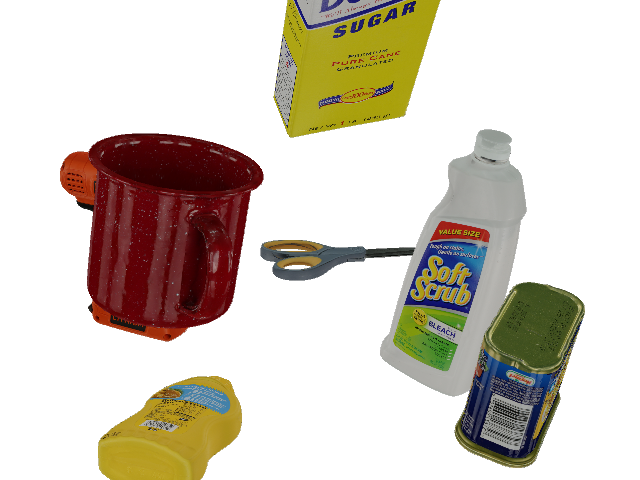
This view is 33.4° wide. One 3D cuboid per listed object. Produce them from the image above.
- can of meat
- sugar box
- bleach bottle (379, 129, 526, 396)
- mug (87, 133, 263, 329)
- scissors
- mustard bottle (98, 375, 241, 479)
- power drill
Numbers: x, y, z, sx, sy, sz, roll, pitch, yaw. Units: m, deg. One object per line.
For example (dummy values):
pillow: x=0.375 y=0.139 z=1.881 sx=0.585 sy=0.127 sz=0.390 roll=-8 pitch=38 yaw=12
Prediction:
can of meat: x=0.136 y=0.087 z=0.719 sx=0.057 sy=0.084 sz=0.102 roll=20 pitch=35 yaw=17
sugar box: x=0.025 y=-0.142 z=0.700 sx=0.093 sy=0.048 sz=0.176 roll=-13 pitch=-27 yaw=-15
bleach bottle: x=0.125 y=0.016 z=0.971 sx=0.103 sy=0.251 sz=0.067 roll=28 pitch=35 yaw=30
mug: x=-0.076 y=0.000 z=0.570 sx=0.093 sy=0.081 sz=0.117 roll=-4 pitch=26 yaw=-33
scissors: x=0.032 y=0.023 z=1.178 sx=0.202 sy=0.016 sz=0.096 roll=3 pitch=24 yaw=4
mustard bottle: x=-0.130 y=0.178 z=1.037 sx=0.096 sy=0.058 sz=0.191 roll=7 pitch=17 yaw=17
power drill: x=-0.172 y=0.006 z=1.079 sx=0.185 sy=0.188 sz=0.057 roll=13 pitch=29 yaw=22
